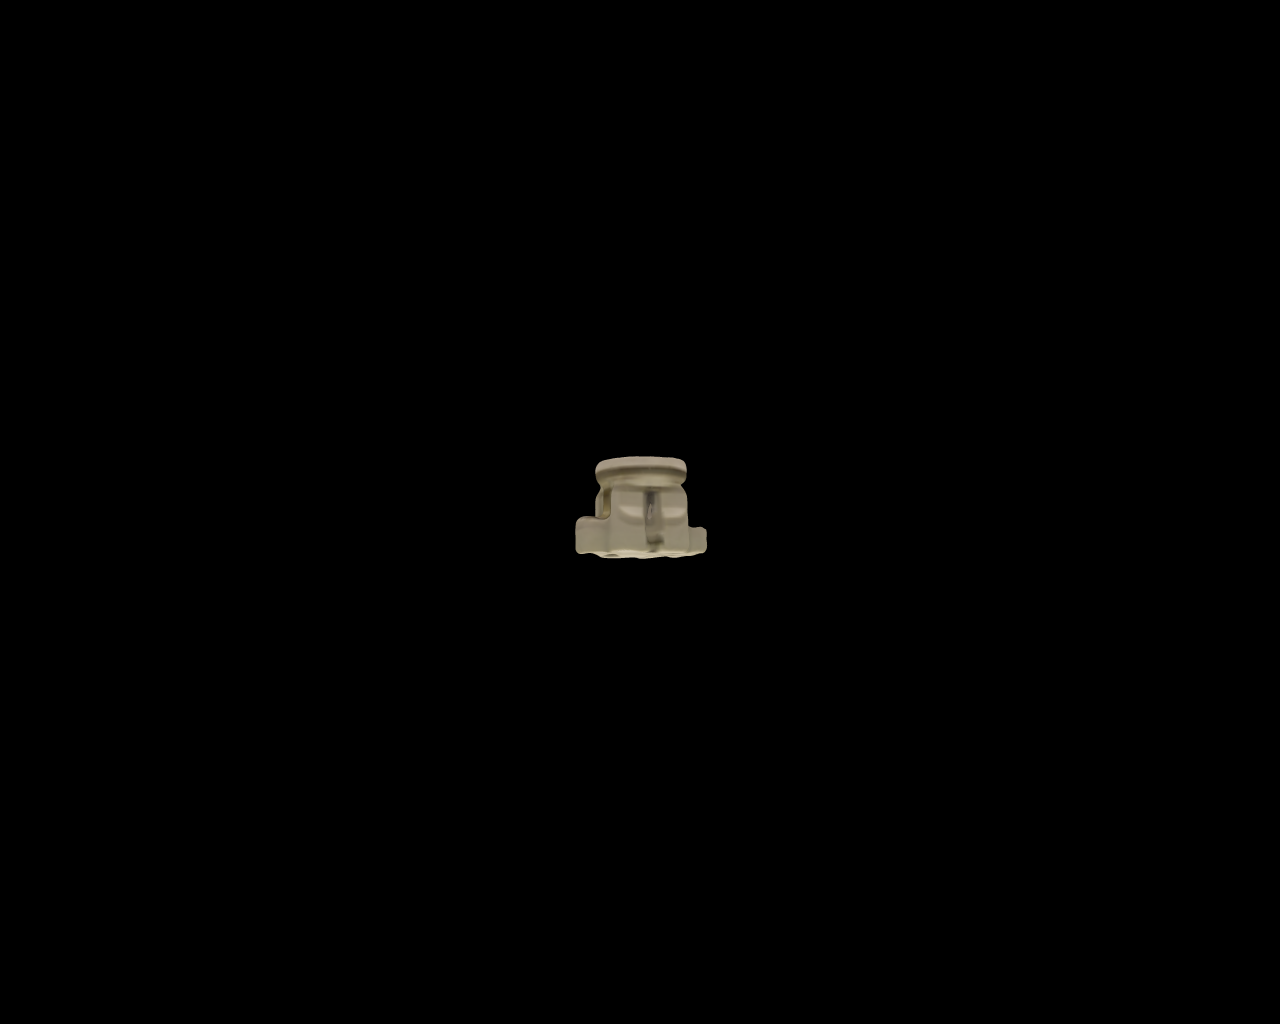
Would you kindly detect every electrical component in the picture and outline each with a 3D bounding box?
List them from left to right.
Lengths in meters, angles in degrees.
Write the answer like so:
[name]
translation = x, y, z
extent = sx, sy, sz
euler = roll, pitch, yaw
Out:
[electrical component]
translation = 0.001, -0.003, 0.650
extent = 0.078, 0.057, 0.058
euler = 2, -7, -18
